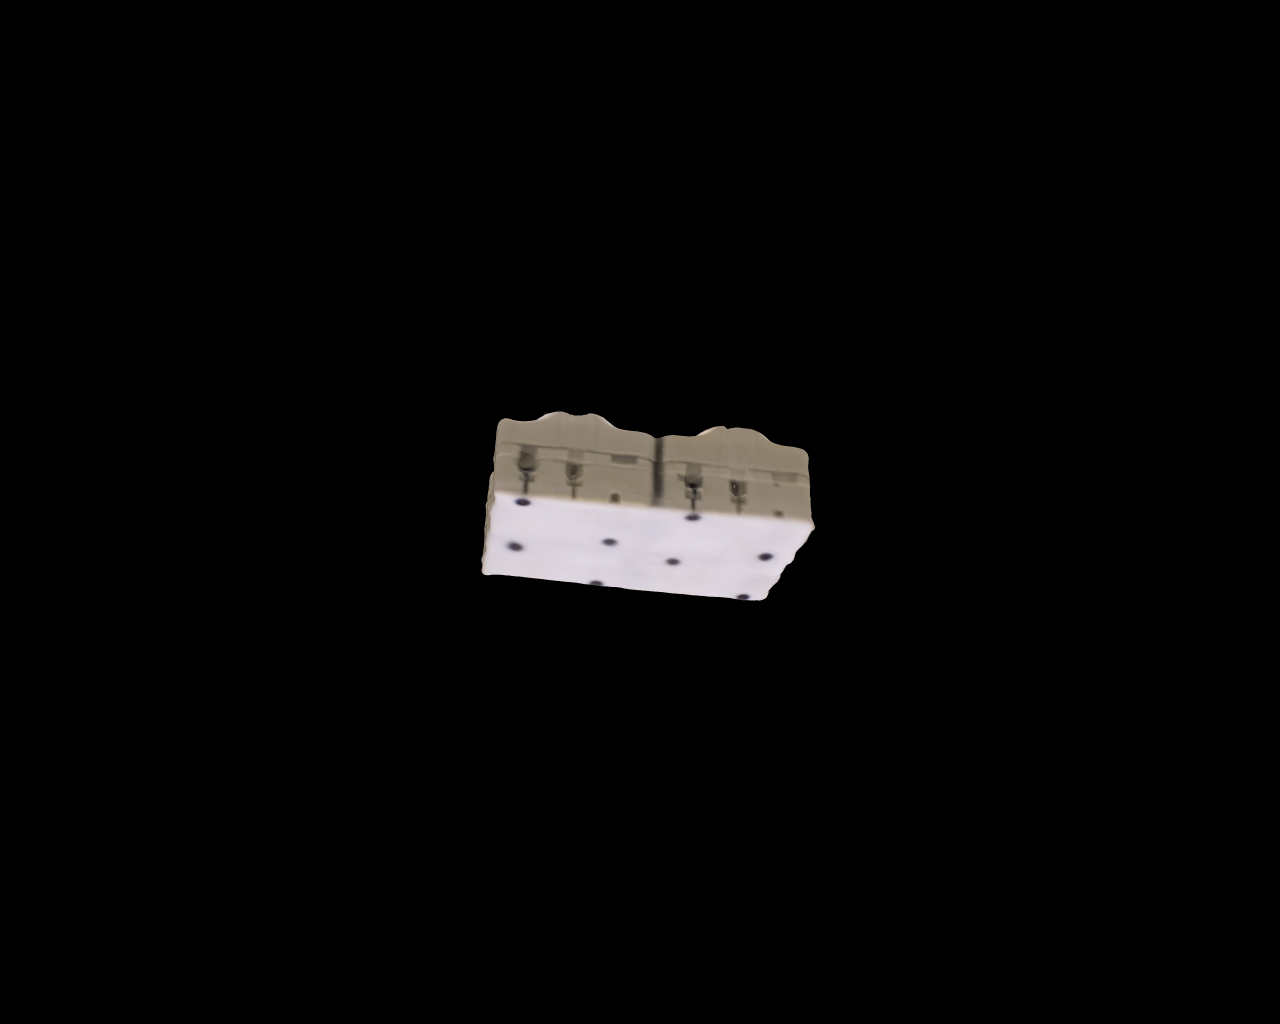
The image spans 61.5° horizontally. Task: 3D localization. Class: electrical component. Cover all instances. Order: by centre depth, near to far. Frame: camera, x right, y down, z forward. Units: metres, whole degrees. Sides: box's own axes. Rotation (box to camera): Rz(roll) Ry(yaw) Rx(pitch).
[{"bbox_3d":[0.001,-0.003,0.650,0.186,0.060,0.105,6,-32,-9],"label":"electrical component"}]
